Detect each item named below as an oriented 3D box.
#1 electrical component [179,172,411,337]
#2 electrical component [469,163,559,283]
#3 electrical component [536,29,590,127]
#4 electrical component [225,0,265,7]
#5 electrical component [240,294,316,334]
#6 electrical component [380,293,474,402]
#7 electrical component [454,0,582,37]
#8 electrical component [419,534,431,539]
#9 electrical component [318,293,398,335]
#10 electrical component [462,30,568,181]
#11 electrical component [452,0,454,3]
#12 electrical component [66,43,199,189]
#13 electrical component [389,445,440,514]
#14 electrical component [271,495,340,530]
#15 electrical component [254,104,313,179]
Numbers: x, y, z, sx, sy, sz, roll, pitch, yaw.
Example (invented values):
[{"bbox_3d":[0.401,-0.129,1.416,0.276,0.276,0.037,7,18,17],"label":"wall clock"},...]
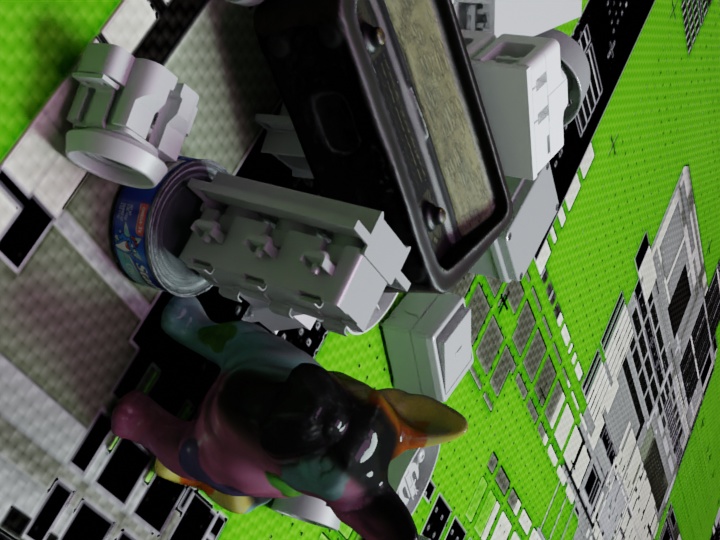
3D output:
[{"bbox_3d":[-0.042,-0.010,0.632,0.063,0.121,0.078,-64,147,-16],"label":"electrical component"},{"bbox_3d":[0.145,-0.053,1.054,0.113,0.057,0.078,-58,145,-29],"label":"electrical component"},{"bbox_3d":[0.164,-0.176,1.003,0.064,0.099,0.099,-50,140,-48],"label":"electrical component"},{"bbox_3d":[-0.078,-0.191,0.650,0.055,0.048,0.066,33,73,-50],"label":"electrical component"},{"bbox_3d":[-0.059,0.008,0.729,0.064,0.081,0.042,40,62,-25],"label":"electrical component"},{"bbox_3d":[0.066,0.072,0.968,0.061,0.061,0.096,-48,139,-39],"label":"electrical component"},{"bbox_3d":[0.135,-0.265,0.955,0.186,0.060,0.105,-32,127,-50],"label":"electrical component"},{"bbox_3d":[0.030,0.260,0.993,0.066,0.047,0.076,-40,133,-46],"label":"electrical component"},{"bbox_3d":[0.000,0.000,0.829,0.099,0.064,0.099,-27,122,-52],"label":"electrical component"},{"bbox_3d":[0.076,-0.132,0.820,0.062,0.150,0.089,-44,136,-41],"label":"electrical component"},{"bbox_3d":[0.057,-0.230,0.857,0.043,0.043,0.081,22,82,-59],"label":"electrical component"},{"bbox_3d":[-0.129,-0.081,0.596,0.078,0.058,0.057,37,67,-57],"label":"electrical component"},{"bbox_3d":[0.032,0.182,0.950,0.099,0.064,0.099,-28,124,-52],"label":"electrical component"},{"bbox_3d":[-0.036,0.173,0.846,0.055,0.055,0.047,43,61,-55],"label":"electrical component"},{"bbox_3d":[-0.032,-0.101,0.761,0.081,0.042,0.063,36,69,-58],"label":"electrical component"}]
